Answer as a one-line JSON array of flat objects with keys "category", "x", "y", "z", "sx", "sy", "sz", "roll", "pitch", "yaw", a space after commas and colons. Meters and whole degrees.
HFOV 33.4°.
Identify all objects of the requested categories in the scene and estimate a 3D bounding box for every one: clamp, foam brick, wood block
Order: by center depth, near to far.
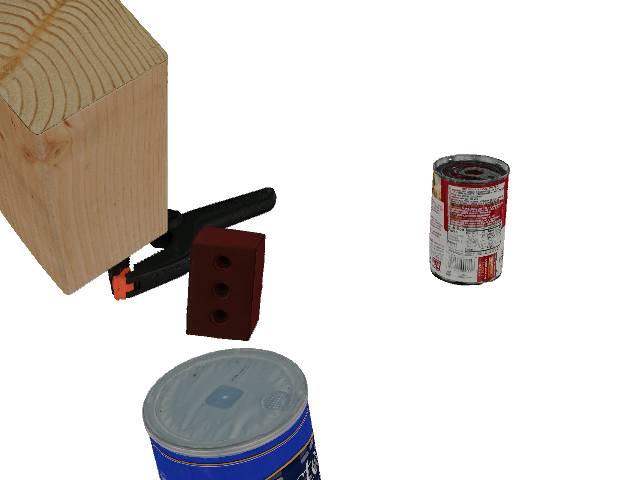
[{"category": "wood block", "x": -0.158, "y": -0.062, "z": 0.679, "sx": 0.090, "sy": 0.090, "sz": 0.206, "roll": -34, "pitch": -18, "yaw": -22}, {"category": "foam brick", "x": -0.075, "y": 0.034, "z": 0.854, "sx": 0.053, "sy": 0.078, "sz": 0.051, "roll": 6, "pitch": 14, "yaw": 5}, {"category": "clamp", "x": -0.160, "y": -0.018, "z": 1.059, "sx": 0.165, "sy": 0.036, "sz": 0.209, "roll": 20, "pitch": 41, "yaw": 17}]

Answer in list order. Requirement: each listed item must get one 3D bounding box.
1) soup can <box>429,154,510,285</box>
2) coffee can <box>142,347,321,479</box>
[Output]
[{"category": "soup can", "x": 0.133, "y": -0.018, "z": 0.960, "sx": 0.068, "sy": 0.102, "sz": 0.068, "roll": -1, "pitch": 24, "yaw": 0}, {"category": "coffee can", "x": -0.050, "y": 0.155, "z": 0.686, "sx": 0.103, "sy": 0.140, "sz": 0.103, "roll": -6, "pitch": 28, "yaw": 3}]
